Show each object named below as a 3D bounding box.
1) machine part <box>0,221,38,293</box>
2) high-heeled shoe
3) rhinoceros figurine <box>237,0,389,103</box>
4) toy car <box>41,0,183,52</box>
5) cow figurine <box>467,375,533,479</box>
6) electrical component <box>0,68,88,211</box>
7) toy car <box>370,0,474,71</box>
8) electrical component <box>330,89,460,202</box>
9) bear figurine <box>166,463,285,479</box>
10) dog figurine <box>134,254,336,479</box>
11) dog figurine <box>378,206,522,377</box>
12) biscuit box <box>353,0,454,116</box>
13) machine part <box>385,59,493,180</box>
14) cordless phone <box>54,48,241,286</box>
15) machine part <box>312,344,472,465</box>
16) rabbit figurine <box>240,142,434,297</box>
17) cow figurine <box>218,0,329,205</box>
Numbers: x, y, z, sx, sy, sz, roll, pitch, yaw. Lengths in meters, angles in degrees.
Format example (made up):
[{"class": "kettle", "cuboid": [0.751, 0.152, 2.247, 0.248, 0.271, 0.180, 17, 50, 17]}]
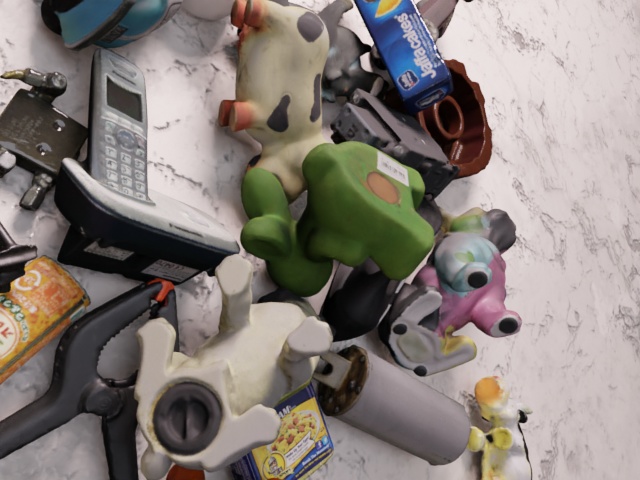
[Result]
[{"class": "machine part", "cuboid": [-0.251, -0.026, 0.365, 0.084, 0.039, 0.139, -36, 84, 2]}, {"class": "high-heeled shoe", "cuboid": [0.064, 0.013, 0.630, 0.086, 0.145, 0.249, 36, 32, -8]}, {"class": "rhinoceros figurine", "cuboid": [0.000, -0.214, 0.608, 0.190, 0.073, 0.112, 22, 67, -32]}, {"class": "toy car", "cuboid": [-0.176, -0.235, 0.472, 0.103, 0.109, 0.161, 12, 60, -59]}, {"class": "cow figurine", "cuboid": [0.238, 0.262, 0.691, 0.098, 0.068, 0.167, 18, 74, -39]}, {"class": "electrical component", "cuboid": [-0.229, -0.085, 0.425, 0.078, 0.045, 0.102, 38, 60, -23]}, {"class": "toy car", "cuboid": [0.145, -0.291, 0.724, 0.053, 0.089, 0.202, 51, 54, -16]}, {"class": "electrical component", "cuboid": [0.076, -0.105, 0.596, 0.134, 0.058, 0.115, 6, 39, -47]}, {"class": "bear figurine", "cuboid": [-0.089, 0.300, 0.421, 0.132, 0.120, 0.195, -64, 159, -73]}, {"class": "dog figurine", "cuboid": [-0.062, 0.114, 0.453, 0.172, 0.190, 0.121, -39, 74, -8]}, {"class": "dog figurine", "cuboid": [0.158, 0.042, 0.663, 0.108, 0.191, 0.219, 48, 22, -16]}, {"class": "biscuit box", "cuboid": [0.084, -0.247, 0.616, 0.202, 0.059, 0.062, 66, 13, 10]}, {"class": "machine part", "cuboid": [0.163, -0.161, 0.731, 0.179, 0.056, 0.179, 8, 76, -37]}, {"class": "cordless phone", "cuboid": [-0.145, -0.062, 0.459, 0.146, 0.089, 0.184, 23, 53, -49]}, {"class": "machine part", "cuboid": [0.083, 0.183, 0.585, 0.243, 0.079, 0.079, 35, 62, -28]}, {"class": "rabbit figurine", "cuboid": [-0.001, -0.002, 0.505, 0.159, 0.170, 0.121, 21, 42, -28]}, {"class": "cow figurine", "cuboid": [-0.033, -0.130, 0.541, 0.127, 0.086, 0.194, 2, 104, -23]}]
